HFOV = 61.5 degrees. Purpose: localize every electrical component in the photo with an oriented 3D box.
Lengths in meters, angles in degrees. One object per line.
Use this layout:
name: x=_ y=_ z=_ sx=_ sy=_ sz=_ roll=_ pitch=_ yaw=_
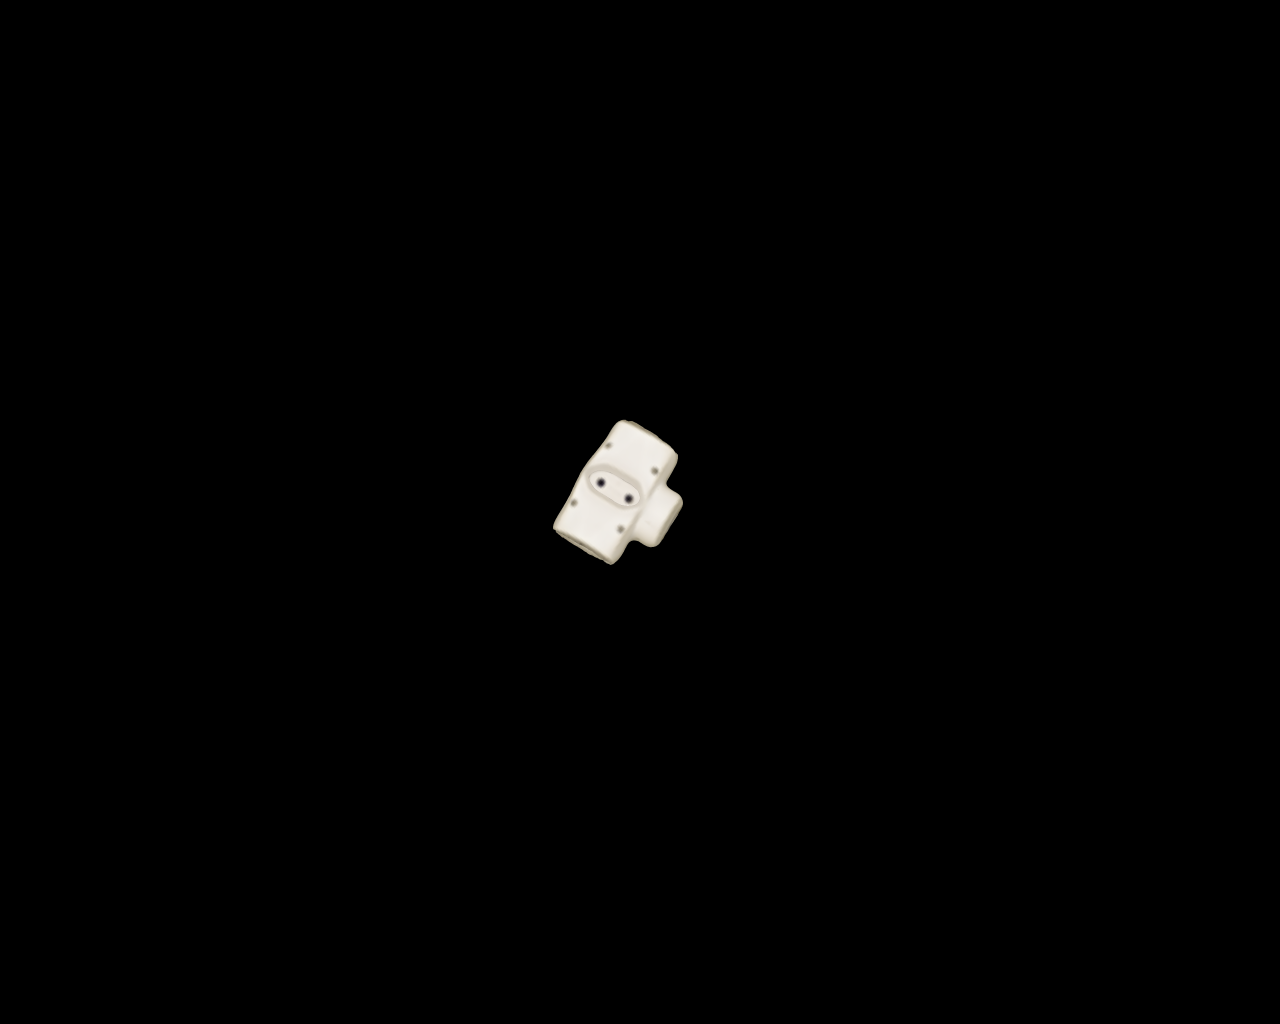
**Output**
electrical component: x=0.001 y=-0.003 z=0.650 sx=0.079 sy=0.077 sz=0.043 roll=31 pitch=-7 yaw=5
